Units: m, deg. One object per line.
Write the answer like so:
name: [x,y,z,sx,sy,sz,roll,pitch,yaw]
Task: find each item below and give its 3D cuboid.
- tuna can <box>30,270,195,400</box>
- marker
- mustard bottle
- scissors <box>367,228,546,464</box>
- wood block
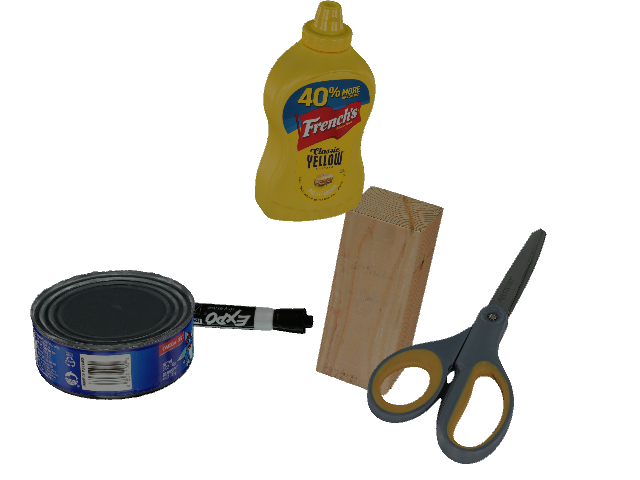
tuna can: [-0.110,0.049,0.571,0.086,0.034,0.086,2,25,-1]
marker: [-0.066,0.056,0.787,0.121,0.020,0.020,3,0,8]
mustard bottle: [-0.002,-0.110,0.907,0.096,0.192,0.058,-8,36,-21]
scissors: [0.088,0.055,0.676,0.096,0.016,0.201,6,43,11]
wood block: [0.066,0.057,1.212,0.090,0.206,0.090,18,25,16]
